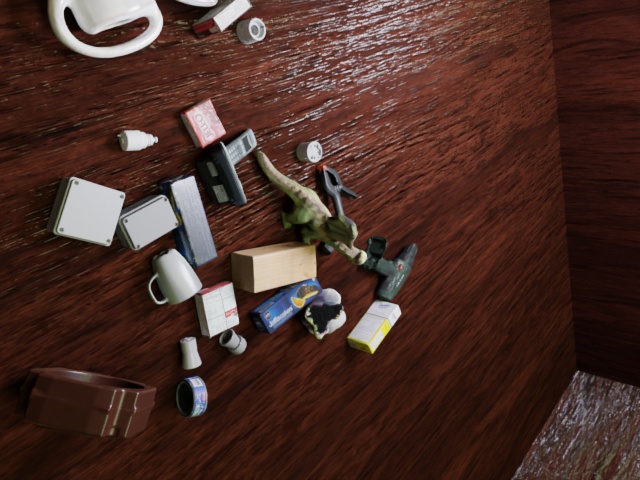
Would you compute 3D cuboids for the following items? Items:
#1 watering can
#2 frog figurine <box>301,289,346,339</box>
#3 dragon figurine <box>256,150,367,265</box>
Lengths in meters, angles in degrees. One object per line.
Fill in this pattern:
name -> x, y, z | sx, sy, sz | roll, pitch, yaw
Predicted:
watering can -> -0.367, -0.487, 0.979 | 0.104, 0.220, 0.353 | 6, 39, 45
frog figurine -> 0.014, 0.204, 1.465 | 0.123, 0.137, 0.159 | 17, 2, 9
dragon figurine -> 0.004, -0.066, 1.314 | 0.244, 0.124, 0.403 | 15, -28, 45
